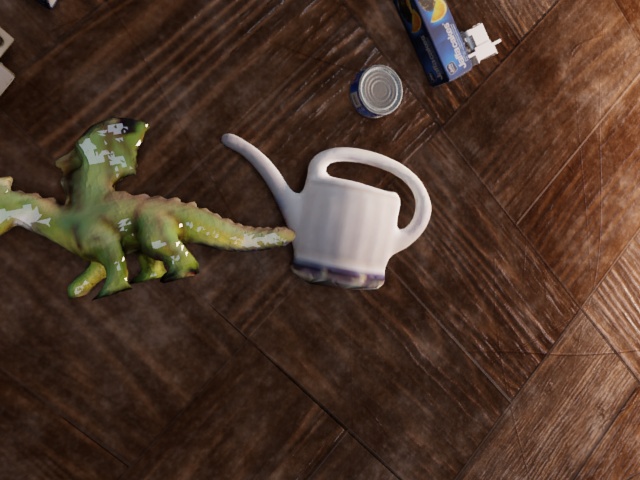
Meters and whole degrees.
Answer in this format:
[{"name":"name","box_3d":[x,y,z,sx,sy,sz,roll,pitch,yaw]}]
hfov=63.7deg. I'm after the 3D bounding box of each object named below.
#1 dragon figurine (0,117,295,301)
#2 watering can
[{"name":"dragon figurine","box_3d":[-0.255,-0.055,0.708,0.412,0.121,0.243,-16,90,-19]},{"name":"watering can","box_3d":[0.002,-0.041,0.811,0.347,0.104,0.224,11,90,-8]}]
